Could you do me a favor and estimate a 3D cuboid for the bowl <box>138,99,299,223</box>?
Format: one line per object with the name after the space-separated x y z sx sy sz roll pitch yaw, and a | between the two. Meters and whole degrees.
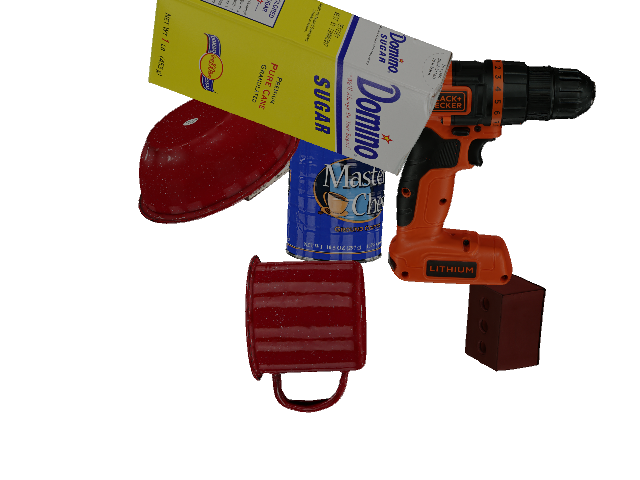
-0.102 -0.085 0.945 0.162 0.055 0.162 -21 31 13 | bowl

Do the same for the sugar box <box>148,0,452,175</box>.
-0.016 -0.107 0.666 0.176 0.048 0.093 22 -30 0 | sugar box

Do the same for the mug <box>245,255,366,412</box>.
-0.008 0.068 0.789 0.081 0.117 0.093 -2 -6 5 | mug

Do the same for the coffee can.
0.017 -0.055 1.113 0.103 0.140 0.103 2 13 -1 | coffee can

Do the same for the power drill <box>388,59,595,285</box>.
0.126 -0.057 0.881 0.184 0.188 0.057 2 23 7 | power drill

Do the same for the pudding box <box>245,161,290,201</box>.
-0.092 -0.096 1.286 0.090 0.039 0.113 18 38 24 | pudding box

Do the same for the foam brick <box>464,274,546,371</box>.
0.173 0.076 1.002 0.051 0.078 0.053 -7 18 -28 | foam brick
